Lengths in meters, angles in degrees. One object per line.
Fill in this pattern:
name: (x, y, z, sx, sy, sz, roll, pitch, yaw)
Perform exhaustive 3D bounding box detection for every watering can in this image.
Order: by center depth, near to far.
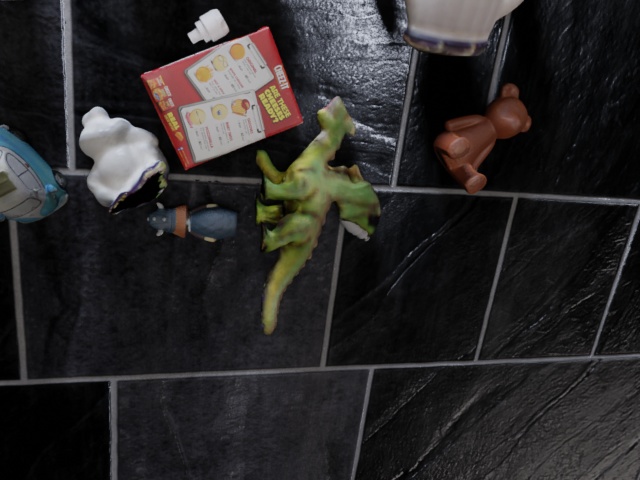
watering can: (0.188, -0.415, 0.833, 0.348, 0.106, 0.219, 1, 124, -15)

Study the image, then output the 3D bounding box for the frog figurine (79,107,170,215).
frog figurine: (-0.330, -0.132, 0.843, 0.136, 0.123, 0.160, -46, 78, 15)

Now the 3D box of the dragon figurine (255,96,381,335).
dragon figurine: (0.003, -0.046, 0.917, 0.243, 0.122, 0.408, -3, 96, -18)
